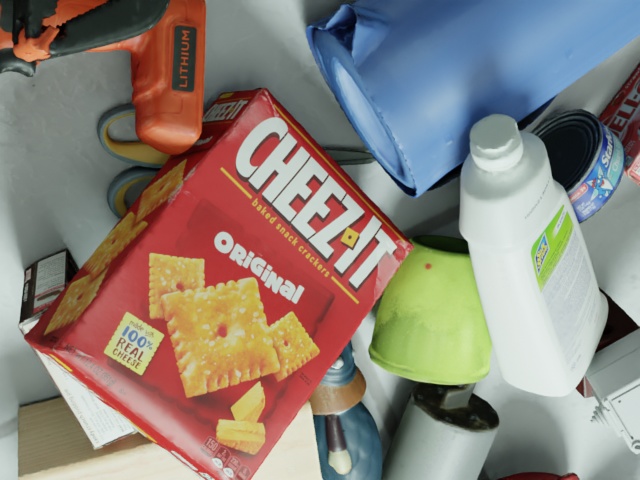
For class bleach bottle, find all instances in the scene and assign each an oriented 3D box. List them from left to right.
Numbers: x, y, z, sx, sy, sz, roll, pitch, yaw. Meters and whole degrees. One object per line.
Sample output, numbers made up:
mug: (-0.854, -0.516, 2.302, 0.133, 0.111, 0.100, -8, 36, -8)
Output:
bleach bottle: (0.142, 0.004, 0.723, 0.102, 0.068, 0.250, -61, 147, -27)

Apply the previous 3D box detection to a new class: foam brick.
foam brick: (0.218, 0.081, 0.856, 0.053, 0.078, 0.051, -14, 118, -9)

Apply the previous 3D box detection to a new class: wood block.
wood block: (-0.111, 0.158, 0.793, 0.206, 0.091, 0.090, -13, 117, -10)

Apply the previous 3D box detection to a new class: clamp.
clamp: (-0.117, -0.193, 0.619, 0.164, 0.036, 0.209, 48, 62, -23)

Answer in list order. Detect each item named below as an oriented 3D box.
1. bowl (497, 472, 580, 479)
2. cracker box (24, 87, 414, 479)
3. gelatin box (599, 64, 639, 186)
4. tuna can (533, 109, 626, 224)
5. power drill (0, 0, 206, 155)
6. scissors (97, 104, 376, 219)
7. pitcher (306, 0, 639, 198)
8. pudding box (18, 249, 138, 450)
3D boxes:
bowl: (0.156, 0.256, 0.905, 0.161, 0.055, 0.162, -38, 142, -37)
cracker box: (-0.058, 0.033, 0.699, 0.164, 0.072, 0.213, 45, 71, -25)
gelatin box: (0.244, -0.090, 0.789, 0.030, 0.073, 0.089, 30, 103, -25)
tuna can: (0.180, -0.051, 0.781, 0.033, 0.086, 0.086, 34, 101, -28)
power drill: (-0.162, -0.102, 0.632, 0.187, 0.057, 0.184, 8, 79, -32)
scissors: (-0.063, -0.042, 0.759, 0.201, 0.016, 0.096, 14, 110, -21)
pitcher: (0.125, -0.139, 0.713, 0.243, 0.149, 0.145, -32, 96, -3)
pudding box: (-0.166, 0.075, 0.741, 0.039, 0.090, 0.113, -26, 117, -1)
